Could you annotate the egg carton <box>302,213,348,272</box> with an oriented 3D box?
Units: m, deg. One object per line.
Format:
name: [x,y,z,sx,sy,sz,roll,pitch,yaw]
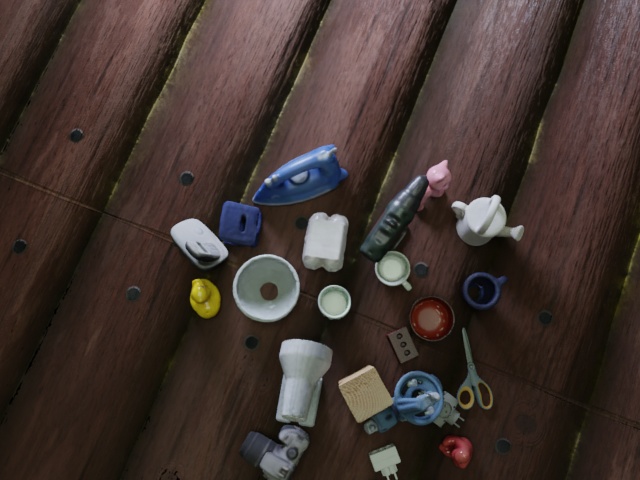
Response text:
egg carton: [0.013,0.005,1.460,0.107,0.069,0.150,7,79,3]

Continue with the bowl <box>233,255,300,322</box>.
bowl: [-0.131,0.124,1.437,0.167,0.075,0.167,0,79,1]

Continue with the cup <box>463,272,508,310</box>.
cup: [0.402,0.124,1.417,0.118,0.095,0.091,-27,80,-4]

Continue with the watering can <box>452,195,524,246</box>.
watering can: [0.410,-0.051,1.400,0.172,0.194,0.101,6,79,2]

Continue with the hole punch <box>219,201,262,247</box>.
hole punch: [-0.201,-0.041,1.462,0.101,0.091,0.109,6,79,2]

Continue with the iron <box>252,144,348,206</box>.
iron: [-0.061,-0.164,1.458,0.258,0.141,0.118,-24,79,-4]

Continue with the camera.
camera: [-0.113,0.498,1.351,0.136,0.101,0.143,28,81,6]

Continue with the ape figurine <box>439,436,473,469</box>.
ape figurine: [0.327,0.500,1.346,0.076,0.092,0.078,-14,79,-1]

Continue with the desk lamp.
desk lamp: [-0.042,0.335,1.324,0.118,0.213,0.203,9,79,3]

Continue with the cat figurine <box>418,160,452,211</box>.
cat figurine: [0.283,-0.141,1.459,0.128,0.118,0.067,-38,80,-6]

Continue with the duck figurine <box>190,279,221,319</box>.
duck figurine: [-0.293,0.144,1.430,0.077,0.086,0.104,-18,79,-2]

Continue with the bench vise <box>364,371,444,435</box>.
bench vise: [0.205,0.390,1.305,0.121,0.220,0.207,41,83,8]

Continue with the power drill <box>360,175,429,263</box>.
power drill: [0.179,-0.041,1.395,0.075,0.208,0.230,34,82,8]

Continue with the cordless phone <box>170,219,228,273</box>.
cordless phone: [-0.309,0.004,1.407,0.147,0.185,0.094,43,83,9]
